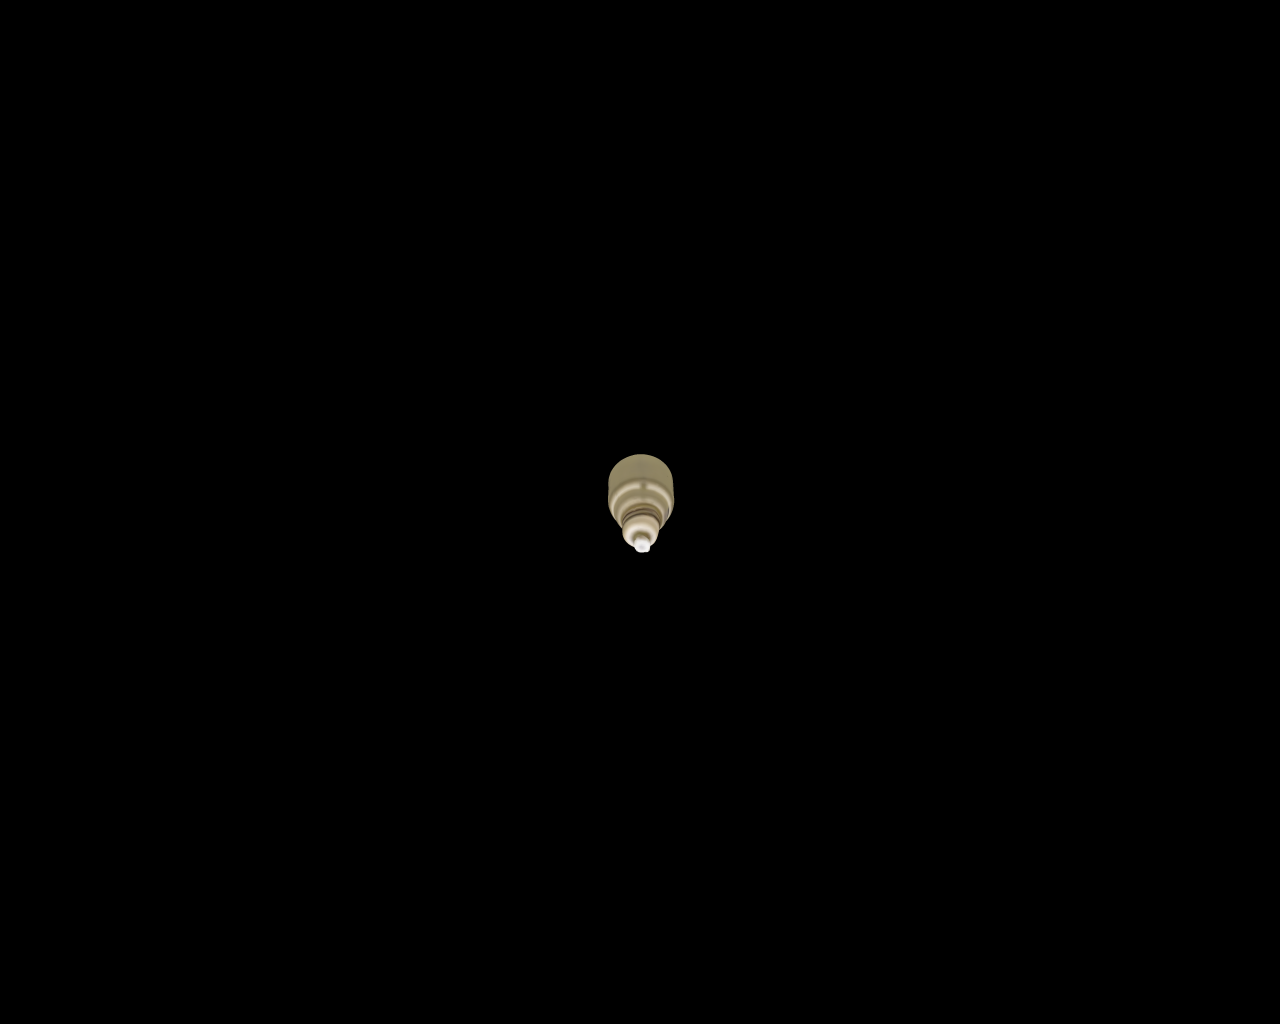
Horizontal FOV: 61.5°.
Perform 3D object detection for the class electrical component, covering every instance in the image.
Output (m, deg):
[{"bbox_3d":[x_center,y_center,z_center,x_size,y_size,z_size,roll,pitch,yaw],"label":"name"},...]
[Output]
[{"bbox_3d":[0.001,-0.003,0.650,0.040,0.040,0.078,0,36,0],"label":"electrical component"}]
